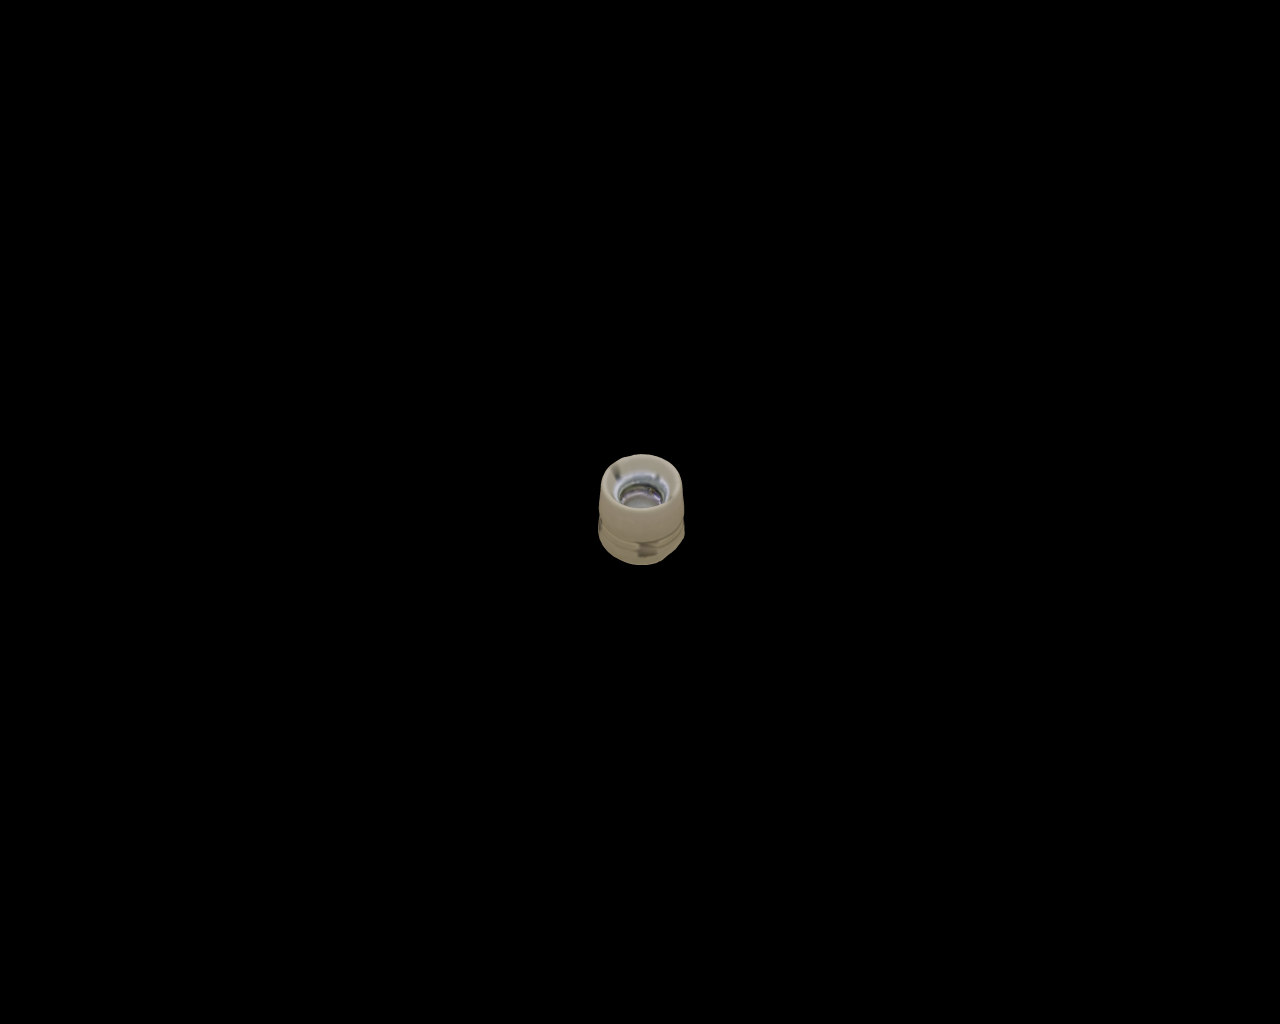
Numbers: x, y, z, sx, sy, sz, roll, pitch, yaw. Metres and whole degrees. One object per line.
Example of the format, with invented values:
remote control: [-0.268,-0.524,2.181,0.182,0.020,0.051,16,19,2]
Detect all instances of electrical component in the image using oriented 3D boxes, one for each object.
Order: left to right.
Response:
electrical component: [0.001,-0.003,0.650,0.055,0.055,0.047,0,-42,0]
